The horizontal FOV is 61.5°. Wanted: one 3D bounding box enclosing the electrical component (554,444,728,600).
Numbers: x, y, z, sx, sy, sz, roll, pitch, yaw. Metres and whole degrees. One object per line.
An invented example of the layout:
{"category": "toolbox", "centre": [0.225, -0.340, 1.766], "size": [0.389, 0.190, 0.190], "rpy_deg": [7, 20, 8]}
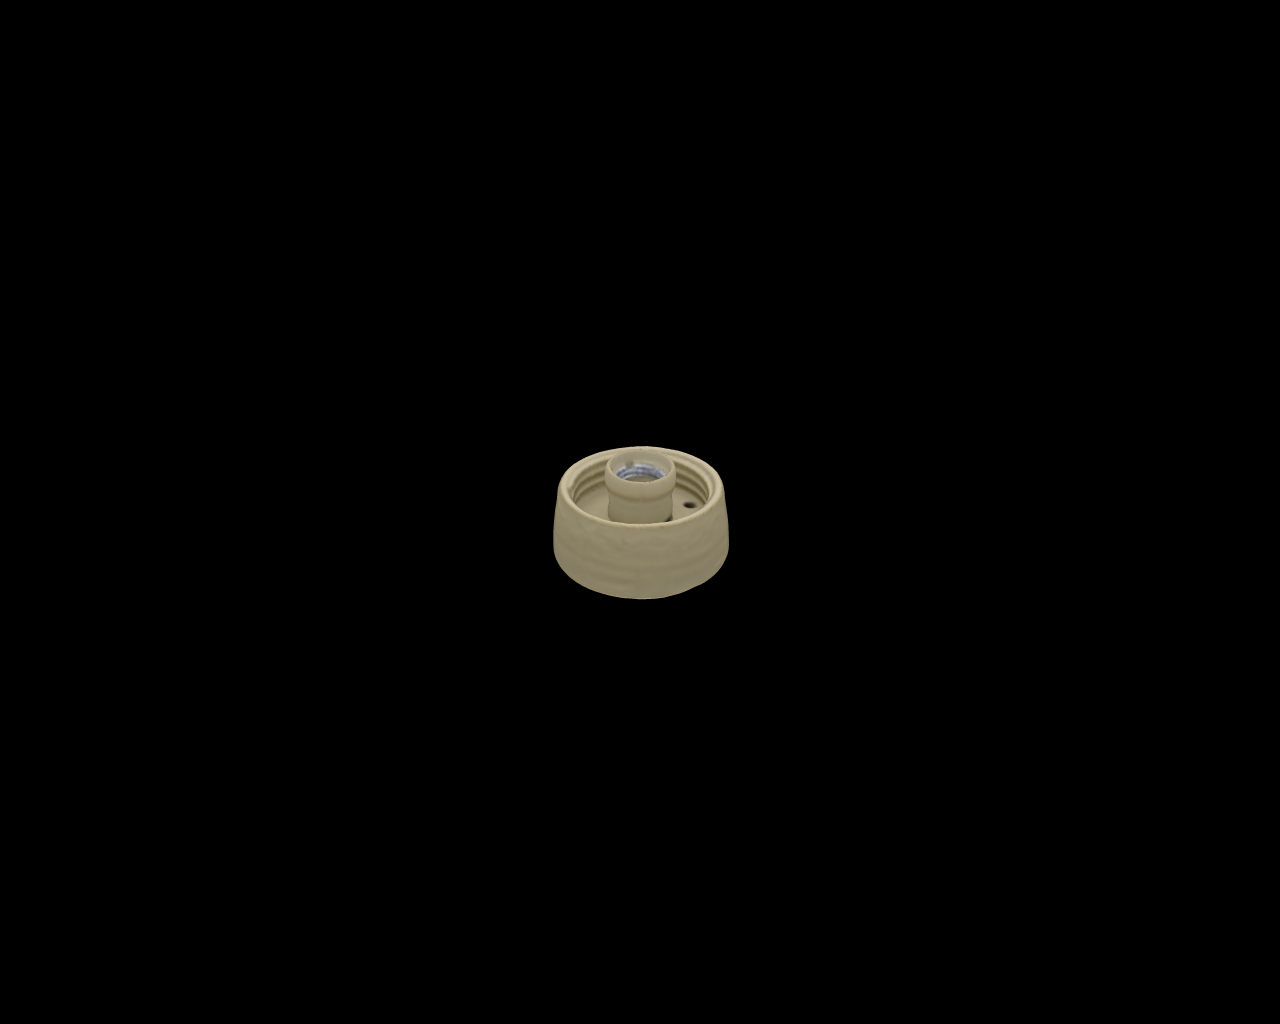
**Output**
{"category": "electrical component", "centre": [0.001, -0.003, 0.650], "size": [0.108, 0.060, 0.108], "rpy_deg": [0, 32, 0]}
